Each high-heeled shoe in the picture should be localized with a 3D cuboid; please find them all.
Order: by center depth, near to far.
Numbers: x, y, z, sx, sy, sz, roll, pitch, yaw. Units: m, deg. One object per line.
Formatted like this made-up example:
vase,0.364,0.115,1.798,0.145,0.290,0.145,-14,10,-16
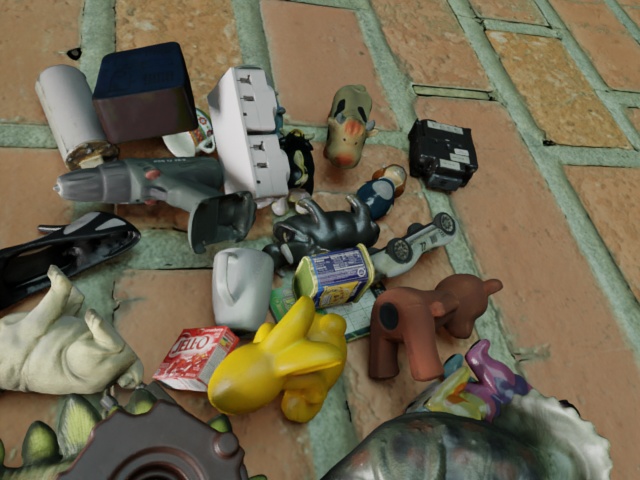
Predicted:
high-heeled shoe,-0.329,0.040,0.643,0.145,0.086,0.249,8,35,8

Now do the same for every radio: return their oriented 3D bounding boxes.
radio,-0.265,-0.230,0.821,0.131,0.073,0.230,-14,36,-8

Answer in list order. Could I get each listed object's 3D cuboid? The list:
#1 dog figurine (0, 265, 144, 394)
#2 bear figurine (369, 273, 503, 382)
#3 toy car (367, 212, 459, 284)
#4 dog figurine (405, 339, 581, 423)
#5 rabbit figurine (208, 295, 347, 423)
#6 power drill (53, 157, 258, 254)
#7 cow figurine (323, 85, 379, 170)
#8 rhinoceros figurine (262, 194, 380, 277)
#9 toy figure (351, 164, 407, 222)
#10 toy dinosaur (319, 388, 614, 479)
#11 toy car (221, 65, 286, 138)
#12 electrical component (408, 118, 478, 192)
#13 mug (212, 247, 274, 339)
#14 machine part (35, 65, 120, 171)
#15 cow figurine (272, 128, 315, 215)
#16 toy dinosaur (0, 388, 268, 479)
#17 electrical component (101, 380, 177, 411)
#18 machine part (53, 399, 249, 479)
dog figurine,-0.317,0.147,0.590,0.172,0.121,0.190,40,68,16
bear figurine,0.164,0.114,0.742,0.196,0.120,0.132,1,80,-38
toy car,0.138,0.011,0.817,0.202,0.073,0.056,-26,91,-39
dog figurine,0.237,0.243,0.676,0.219,0.108,0.191,44,54,12
rabbit figurine,-0.041,0.144,0.603,0.173,0.162,0.122,-6,60,-51
power drill,-0.204,-0.055,0.725,0.208,0.085,0.232,22,26,37
cow figurine,0.052,-0.194,0.918,0.085,0.127,0.195,13,50,-4
rhinoceros figurine,-0.002,-0.002,0.803,0.190,0.073,0.112,-14,72,-28
toy figure,0.108,-0.084,0.902,0.154,0.058,0.064,-48,117,-38
toy dinosaur,0.125,0.238,0.534,0.405,0.131,0.192,10,57,-8
toy car,-0.118,-0.242,0.916,0.109,0.103,0.162,-5,59,-22
electrical component,0.223,-0.153,0.984,0.115,0.058,0.134,10,53,-7
mug,-0.104,0.069,0.696,0.081,0.109,0.107,-5,64,7
machine part,-0.367,-0.181,0.810,0.079,0.079,0.243,-19,62,-28
cow figurine,-0.042,-0.128,0.860,0.068,0.098,0.167,2,55,-8
toy dinosaur,-0.201,0.254,0.526,0.471,0.105,0.198,14,54,-17
electrical component,-0.202,0.200,0.621,0.094,0.021,0.063,39,54,11
machine part,-0.145,0.230,0.465,0.179,0.056,0.179,12,54,-17
